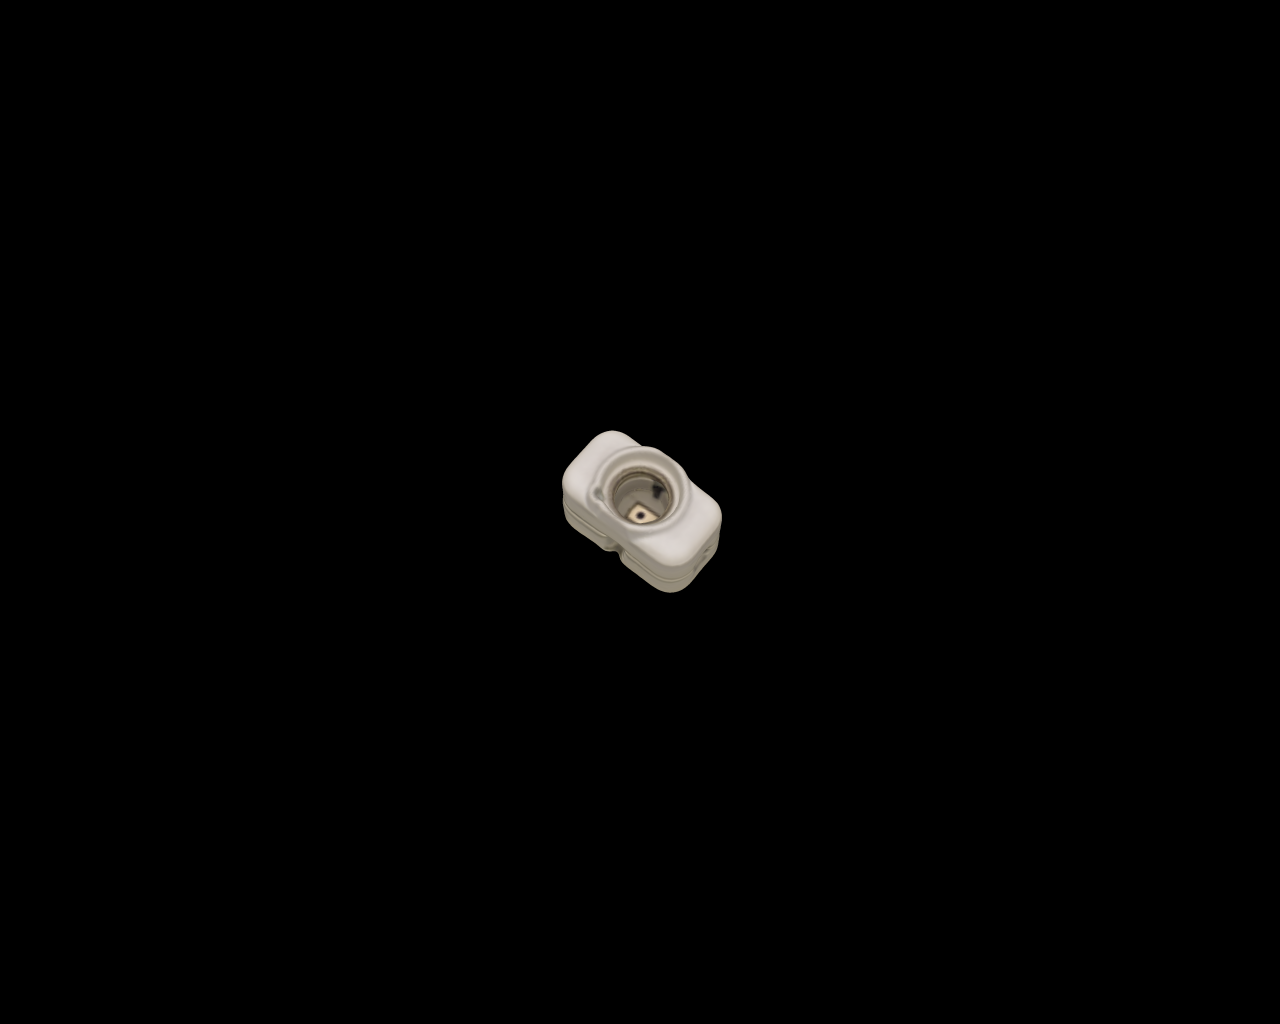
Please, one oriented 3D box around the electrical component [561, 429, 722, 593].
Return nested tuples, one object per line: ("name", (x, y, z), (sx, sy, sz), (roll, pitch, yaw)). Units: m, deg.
("electrical component", (0.001, -0.003, 0.650), (0.095, 0.054, 0.059), (37, -19, 15))
